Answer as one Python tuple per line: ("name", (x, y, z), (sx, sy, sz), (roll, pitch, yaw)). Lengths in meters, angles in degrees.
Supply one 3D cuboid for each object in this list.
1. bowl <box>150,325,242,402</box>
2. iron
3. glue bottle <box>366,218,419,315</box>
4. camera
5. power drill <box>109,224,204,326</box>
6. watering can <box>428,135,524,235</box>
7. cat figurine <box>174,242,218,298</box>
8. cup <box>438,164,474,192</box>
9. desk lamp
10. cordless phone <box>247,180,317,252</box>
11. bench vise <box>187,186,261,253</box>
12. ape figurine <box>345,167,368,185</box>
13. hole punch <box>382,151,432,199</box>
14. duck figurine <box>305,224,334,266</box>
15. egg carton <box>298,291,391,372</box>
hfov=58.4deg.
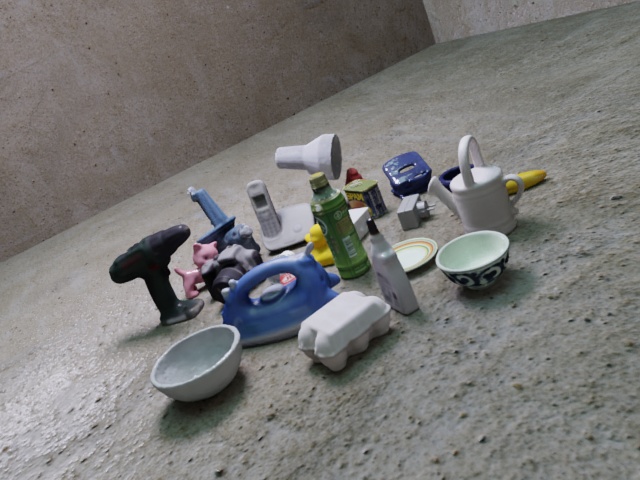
("bowl", (-0.199, 0.223, 0.982), (0.167, 0.075, 0.167), (-20, 21, 9))
("iron", (-0.094, 0.103, 1.066), (0.258, 0.142, 0.118), (-21, 21, 7))
("glue bottle", (0.112, 0.040, 0.958), (0.037, 0.173, 0.078), (-29, 22, -14))
("camera", (-0.212, 0.081, 1.300), (0.143, 0.101, 0.137), (-15, 22, 20))
("power drill", (-0.351, 0.082, 1.292), (0.229, 0.209, 0.075), (-17, 22, 17))
("watering can", (0.290, -0.101, 1.081), (0.172, 0.194, 0.101), (-17, 22, 16))
("cat figurine", (-0.296, 0.062, 1.411), (0.128, 0.118, 0.067), (-29, 22, -13))
("cup", (0.310, -0.098, 1.194), (0.092, 0.095, 0.117), (-29, 22, -14))
("desk lamp", (-0.019, -0.166, 1.532), (0.202, 0.214, 0.118), (-14, 23, 23))
("cordless phone", (-0.097, -0.073, 1.433), (0.147, 0.185, 0.094), (-19, 22, 13))
("bench vise", (-0.249, -0.048, 1.482), (0.206, 0.220, 0.122), (-10, 25, 31))
("ape figurine", (0.096, -0.152, 1.550), (0.078, 0.092, 0.076), (-29, 22, -13))
("hole punch", (0.226, -0.167, 1.451), (0.108, 0.091, 0.101), (-25, 21, -5))
("duck figurine", (0.012, 0.005, 1.271), (0.104, 0.086, 0.078), (-6, 27, 38))
("egg carton", (0.040, 0.143, 0.931), (0.150, 0.069, 0.107), (-35, 24, -27))
